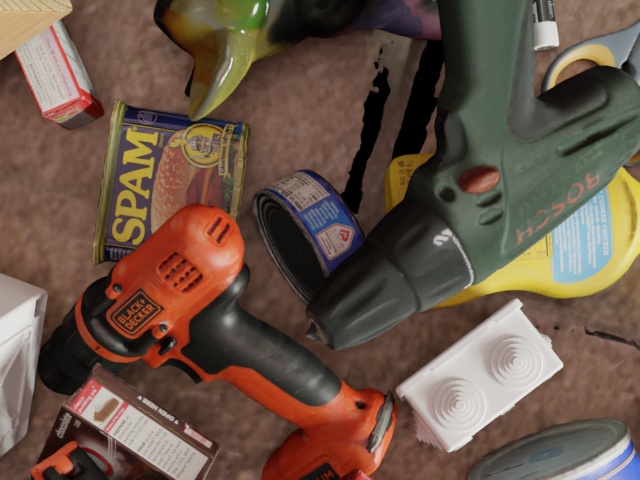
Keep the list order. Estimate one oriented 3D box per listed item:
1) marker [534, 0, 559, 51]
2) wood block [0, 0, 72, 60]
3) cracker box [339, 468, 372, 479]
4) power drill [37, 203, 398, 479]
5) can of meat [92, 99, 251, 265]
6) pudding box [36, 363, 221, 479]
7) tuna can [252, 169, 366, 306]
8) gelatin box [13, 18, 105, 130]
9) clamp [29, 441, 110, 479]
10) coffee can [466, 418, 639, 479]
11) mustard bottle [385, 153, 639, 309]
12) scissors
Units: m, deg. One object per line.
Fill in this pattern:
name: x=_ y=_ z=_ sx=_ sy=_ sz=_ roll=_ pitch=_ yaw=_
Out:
marker: x=0.137 y=-0.183 z=0.687 sx=0.020 sy=0.020 sz=0.121 roll=-7 pitch=90 yaw=-2
wood block: x=-0.253 y=-0.118 z=0.594 sx=0.206 sy=0.090 sz=0.090 roll=-25 pitch=90 yaw=26
cracker box: x=0.043 y=0.253 z=0.611 sx=0.213 sy=0.072 sz=0.164 roll=42 pitch=132 yaw=-2
power drill: x=-0.062 y=0.085 z=0.633 sx=0.187 sy=0.057 sz=0.185 roll=41 pitch=129 yaw=-12
can of meat: x=-0.090 y=-0.030 z=0.660 sx=0.084 sy=0.057 sz=0.102 roll=8 pitch=90 yaw=-5
pudding box: x=-0.116 y=0.132 z=0.631 sx=0.090 sy=0.114 sz=0.039 roll=33 pitch=49 yaw=-1
tuna can: x=-0.004 y=0.001 z=0.646 sx=0.033 sy=0.086 sz=0.086 roll=-30 pitch=91 yaw=-18
gelatin box: x=-0.167 y=-0.115 z=0.648 sx=0.030 sy=0.073 sz=0.089 roll=-25 pitch=91 yaw=-2
clamp: x=-0.093 y=0.209 z=0.595 sx=0.036 sy=0.165 sz=0.210 roll=-34 pitch=108 yaw=-38
coffee can: x=0.161 y=0.192 z=0.643 sx=0.103 sy=0.103 sz=0.140 roll=-21 pitch=91 yaw=-2
mustard bottle: x=0.139 y=-0.011 z=0.666 sx=0.191 sy=0.058 sz=0.096 roll=-5 pitch=84 yaw=-2
scissors: x=0.204 y=-0.149 z=0.691 sx=0.096 sy=0.016 sz=0.202 roll=13 pitch=89 yaw=-2
